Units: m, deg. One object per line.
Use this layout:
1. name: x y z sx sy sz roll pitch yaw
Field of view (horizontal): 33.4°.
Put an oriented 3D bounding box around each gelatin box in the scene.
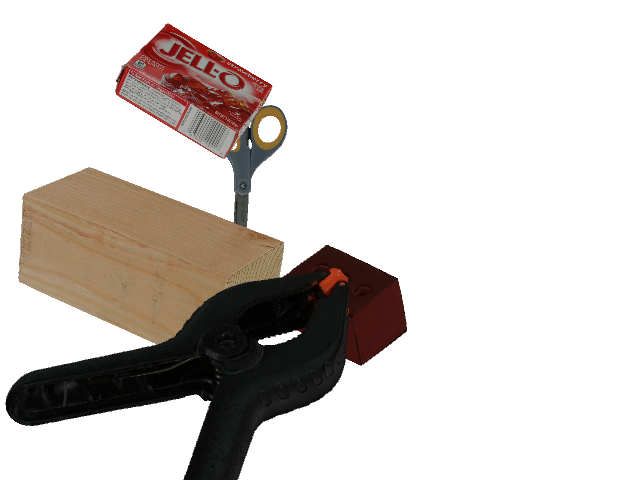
1. gelatin box: -0.086 -0.105 0.736 0.089 0.030 0.073 31 37 -3

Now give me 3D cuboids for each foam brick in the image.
1. foam brick: 0.018 0.049 0.811 0.078 0.051 0.052 25 48 39

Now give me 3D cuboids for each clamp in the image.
1. clamp: -0.039 0.067 0.480 0.171 0.039 0.120 -27 50 -31

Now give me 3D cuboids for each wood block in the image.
1. wood block: -0.146 0.020 0.908 0.206 0.090 0.090 21 27 21

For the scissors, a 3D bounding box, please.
1. scissors: -0.072 -0.072 1.222 0.096 0.202 0.016 -12 -7 -14
